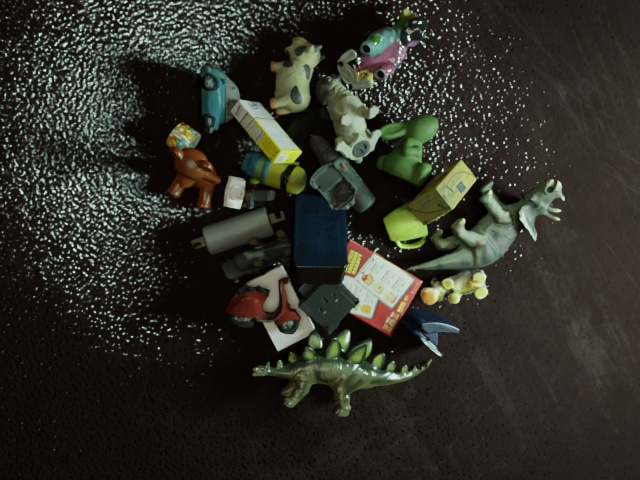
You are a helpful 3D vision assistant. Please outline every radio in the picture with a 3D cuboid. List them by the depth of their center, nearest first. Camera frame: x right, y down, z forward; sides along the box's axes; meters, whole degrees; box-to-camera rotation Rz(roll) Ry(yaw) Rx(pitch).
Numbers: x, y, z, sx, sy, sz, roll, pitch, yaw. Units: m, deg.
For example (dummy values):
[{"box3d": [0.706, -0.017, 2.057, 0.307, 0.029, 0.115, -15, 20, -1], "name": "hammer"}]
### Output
[{"box3d": [-0.003, -0.004, 1.295, 0.131, 0.073, 0.230, 4, 51, -5], "name": "radio"}]

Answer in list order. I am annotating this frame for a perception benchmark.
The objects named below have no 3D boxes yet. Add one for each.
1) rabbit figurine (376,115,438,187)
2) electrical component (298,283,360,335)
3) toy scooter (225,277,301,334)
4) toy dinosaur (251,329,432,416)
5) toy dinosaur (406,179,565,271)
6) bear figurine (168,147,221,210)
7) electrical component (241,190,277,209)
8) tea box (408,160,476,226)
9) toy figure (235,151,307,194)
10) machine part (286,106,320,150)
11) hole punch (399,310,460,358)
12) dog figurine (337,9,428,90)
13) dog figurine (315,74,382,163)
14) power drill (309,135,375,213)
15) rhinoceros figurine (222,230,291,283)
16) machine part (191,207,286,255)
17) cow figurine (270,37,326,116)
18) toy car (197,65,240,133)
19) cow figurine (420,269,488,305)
[{"box3d": [0.224, -0.235, 1.337, 0.159, 0.121, 0.170, 27, 98, 15], "name": "rabbit figurine"}, {"box3d": [0.013, 0.144, 1.305, 0.134, 0.058, 0.115, 41, 92, -3], "name": "electrical component"}, {"box3d": [-0.132, 0.149, 1.299, 0.184, 0.075, 0.135, 10, 93, -5], "name": "toy scooter"}, {"box3d": [0.059, 0.330, 1.340, 0.471, 0.105, 0.198, 11, 101, -22], "name": "toy dinosaur"}, {"box3d": [0.421, -0.008, 1.354, 0.405, 0.131, 0.192, -44, 93, 7], "name": "toy dinosaur"}, {"box3d": [-0.306, -0.148, 1.281, 0.120, 0.196, 0.132, 23, 93, -5], "name": "bear figurine"}, {"box3d": [-0.154, -0.102, 1.339, 0.078, 0.102, 0.045, 1, 96, 8], "name": "electrical component"}, {"box3d": [0.299, -0.116, 1.306, 0.068, 0.169, 0.098, 51, 135, -3], "name": "tea box"}, {"box3d": [-0.121, -0.166, 1.338, 0.180, 0.089, 0.082, 21, 115, -6], "name": "toy figure"}, {"box3d": [-0.055, -0.279, 1.360, 0.084, 0.039, 0.139, 35, 92, 6], "name": "machine part"}, {"box3d": [0.273, 0.219, 1.351, 0.115, 0.142, 0.092, 38, 93, -17], "name": "hole punch"}, {"box3d": [0.163, -0.478, 1.329, 0.219, 0.192, 0.108, -47, 113, -28], "name": "dog figurine"}, {"box3d": [0.056, -0.301, 1.335, 0.121, 0.191, 0.172, -11, 132, -23], "name": "dog figurine"}, {"box3d": [0.035, -0.153, 1.288, 0.086, 0.207, 0.232, -39, 95, 13], "name": "power drill"}, {"box3d": [-0.153, 0.042, 1.342, 0.190, 0.112, 0.073, -22, 78, -11], "name": "rhinoceros figurine"}, {"box3d": [-0.204, -0.023, 1.349, 0.243, 0.079, 0.079, -18, 93, -2], "name": "machine part"}, {"box3d": [-0.055, -0.409, 1.325, 0.127, 0.085, 0.195, 0, 79, 10], "name": "cow figurine"}, {"box3d": [-0.248, -0.345, 1.323, 0.103, 0.109, 0.161, -4, 102, -19], "name": "toy car"}, {"box3d": [0.341, 0.117, 1.372, 0.167, 0.098, 0.068, -14, 99, 18], "name": "cow figurine"}]
